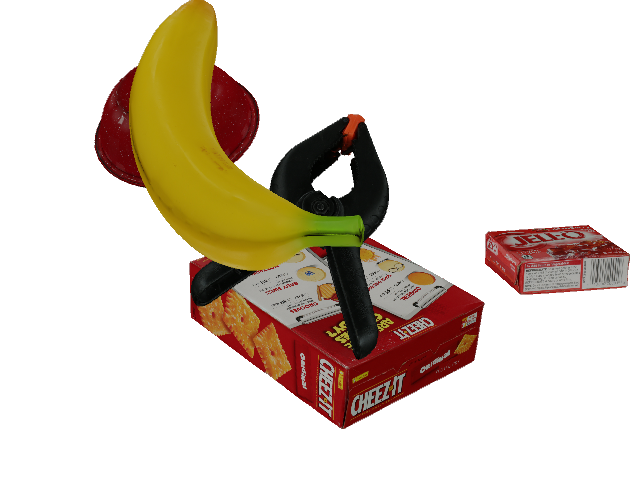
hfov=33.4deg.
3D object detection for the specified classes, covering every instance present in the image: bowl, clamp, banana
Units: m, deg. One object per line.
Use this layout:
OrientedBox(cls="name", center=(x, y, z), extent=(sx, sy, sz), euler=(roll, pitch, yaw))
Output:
OrientedBox(cls="bowl", center=(-0.141, -0.124, 1.006), extent=(0.162, 0.162, 0.055), euler=(0, -40, 10))
OrientedBox(cls="clamp", center=(-0.012, -0.011, 0.695), extent=(0.120, 0.171, 0.039), euler=(13, -32, -4))
OrientedBox(cls="banana", center=(-0.050, -0.046, 0.476), extent=(0.069, 0.037, 0.198), euler=(-16, 46, -17))

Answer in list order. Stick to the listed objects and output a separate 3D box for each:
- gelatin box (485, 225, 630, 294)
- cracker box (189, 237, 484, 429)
OrientedBox(cls="gelatin box", center=(0.179, 0.013, 0.815), extent=(0.089, 0.030, 0.073), euler=(-3, 18, -10))
OrientedBox(cls="cracker box", center=(0.010, 0.063, 0.950), extent=(0.163, 0.072, 0.214), euler=(-21, 37, -36))
